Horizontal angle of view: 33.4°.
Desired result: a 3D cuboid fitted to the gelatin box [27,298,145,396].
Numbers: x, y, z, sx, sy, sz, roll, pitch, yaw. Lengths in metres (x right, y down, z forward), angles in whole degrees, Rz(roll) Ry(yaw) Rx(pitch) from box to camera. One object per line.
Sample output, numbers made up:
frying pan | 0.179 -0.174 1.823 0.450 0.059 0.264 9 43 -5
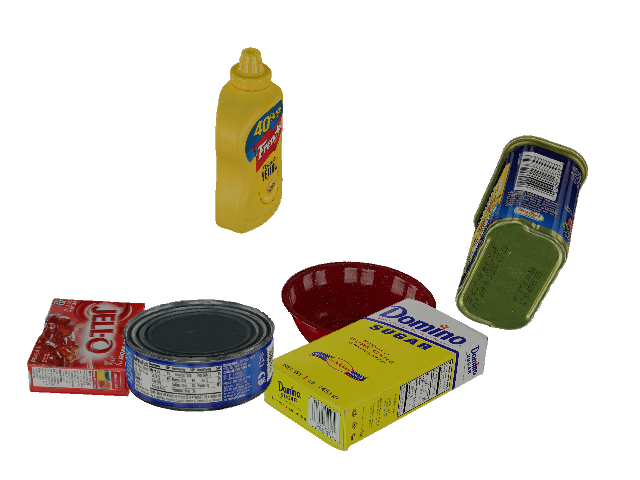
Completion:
gelatin box | -0.174 0.079 0.807 0.073 0.030 0.089 3 30 0

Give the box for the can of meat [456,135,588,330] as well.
can of meat | 0.130 -0.002 0.698 0.057 0.083 0.102 20 -43 4

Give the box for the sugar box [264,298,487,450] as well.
sugar box | 0.049 0.105 0.888 0.175 0.048 0.093 -24 37 -39

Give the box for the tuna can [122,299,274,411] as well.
tuna can | -0.069 0.065 0.612 0.086 0.034 0.086 1 18 0

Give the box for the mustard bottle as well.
mustard bottle | -0.073 -0.108 1.098 0.058 0.192 0.096 19 40 21

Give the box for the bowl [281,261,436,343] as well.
bowl | 0.039 0.082 1.122 0.162 0.055 0.162 3 26 -2
